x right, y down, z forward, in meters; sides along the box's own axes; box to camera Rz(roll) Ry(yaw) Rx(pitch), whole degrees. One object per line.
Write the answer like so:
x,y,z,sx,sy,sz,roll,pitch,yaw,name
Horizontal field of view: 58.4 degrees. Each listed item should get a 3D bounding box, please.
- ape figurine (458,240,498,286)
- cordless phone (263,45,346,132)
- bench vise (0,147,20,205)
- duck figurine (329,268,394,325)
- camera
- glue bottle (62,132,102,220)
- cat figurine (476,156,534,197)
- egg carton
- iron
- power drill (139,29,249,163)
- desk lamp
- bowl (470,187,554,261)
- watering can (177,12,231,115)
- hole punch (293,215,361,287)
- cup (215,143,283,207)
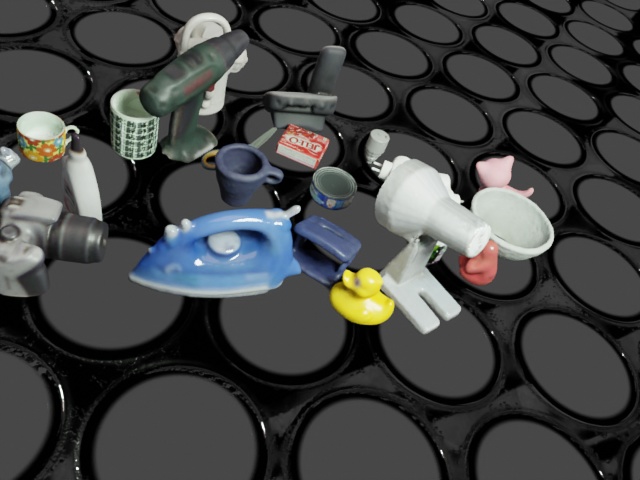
0.287,0.033,1.020,0.078,0.092,0.076,-27,63,-35,ape figurine
-0.029,-0.316,1.148,0.148,0.185,0.094,-4,52,-22,cordless phone
-0.505,-0.085,0.756,0.121,0.219,0.207,18,47,-3,bench vise
0.073,0.082,0.906,0.104,0.086,0.077,23,47,1,duck figurine
-0.378,0.000,0.808,0.137,0.101,0.143,9,48,-12,camera
-0.355,-0.091,0.846,0.037,0.173,0.078,-27,63,-35,glue bottle
0.367,-0.113,1.158,0.127,0.117,0.067,33,48,10,cat figurine
-0.235,-0.415,1.242,0.150,0.069,0.107,34,48,11,egg carton
-0.151,0.005,0.856,0.259,0.141,0.118,-6,53,-24,iron
-0.218,-0.248,1.007,0.075,0.208,0.230,35,48,12,power drill
0.172,0.005,0.920,0.118,0.213,0.203,-24,62,-34,desk lamp
0.354,-0.018,1.100,0.167,0.074,0.167,10,48,-11,bowl
-0.228,-0.353,1.104,0.101,0.194,0.172,-26,63,-35,watering can
0.009,0.003,0.948,0.108,0.091,0.101,31,47,8,hole punch
-0.127,-0.102,0.989,0.118,0.095,0.091,13,47,-8,cup
